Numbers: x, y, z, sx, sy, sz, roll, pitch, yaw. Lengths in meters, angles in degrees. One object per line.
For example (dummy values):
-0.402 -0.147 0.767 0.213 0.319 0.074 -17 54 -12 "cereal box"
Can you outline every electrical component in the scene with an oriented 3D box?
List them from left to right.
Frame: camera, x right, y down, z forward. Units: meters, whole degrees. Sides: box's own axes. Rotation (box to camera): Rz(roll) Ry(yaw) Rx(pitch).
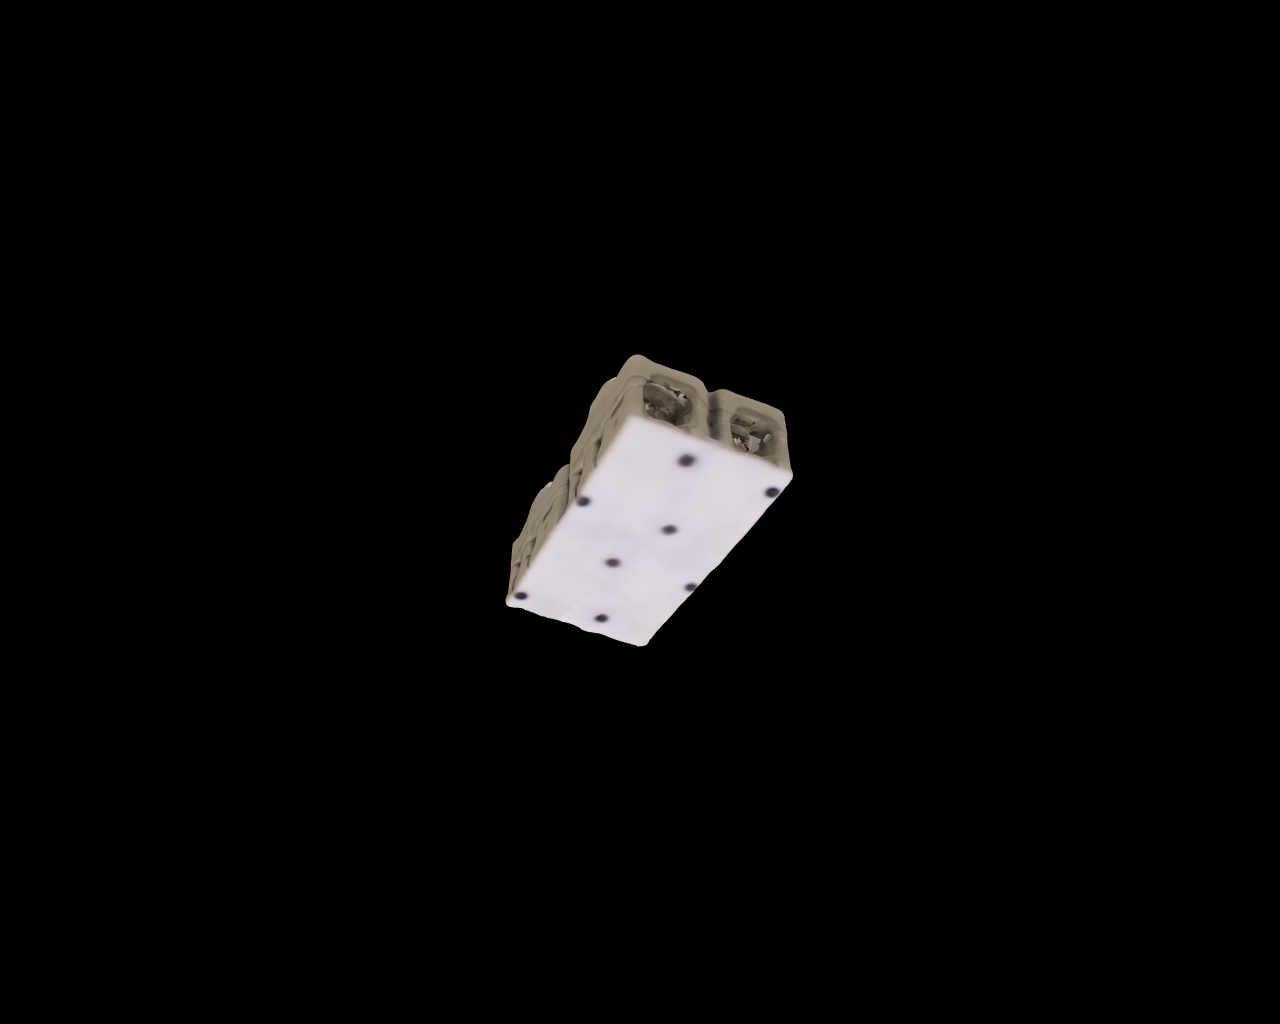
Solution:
0.001 -0.003 0.650 0.105 0.060 0.186 19 -46 -19 "electrical component"
